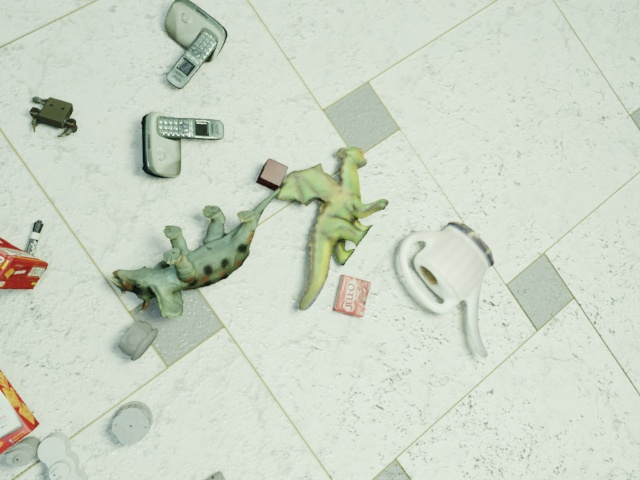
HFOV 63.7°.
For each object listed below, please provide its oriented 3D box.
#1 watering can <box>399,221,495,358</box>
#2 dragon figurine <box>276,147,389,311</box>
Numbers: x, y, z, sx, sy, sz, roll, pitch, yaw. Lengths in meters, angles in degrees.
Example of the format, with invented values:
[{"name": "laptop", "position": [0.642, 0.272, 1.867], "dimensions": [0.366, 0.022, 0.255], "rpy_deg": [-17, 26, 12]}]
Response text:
[{"name": "watering can", "position": [0.347, 0.101, 1.278], "dimensions": [0.226, 0.103, 0.347], "rpy_deg": [-43, 93, -15]}, {"name": "dragon figurine", "position": [0.004, -0.062, 1.224], "dimensions": [0.243, 0.121, 0.415], "rpy_deg": [39, 73, 2]}]
